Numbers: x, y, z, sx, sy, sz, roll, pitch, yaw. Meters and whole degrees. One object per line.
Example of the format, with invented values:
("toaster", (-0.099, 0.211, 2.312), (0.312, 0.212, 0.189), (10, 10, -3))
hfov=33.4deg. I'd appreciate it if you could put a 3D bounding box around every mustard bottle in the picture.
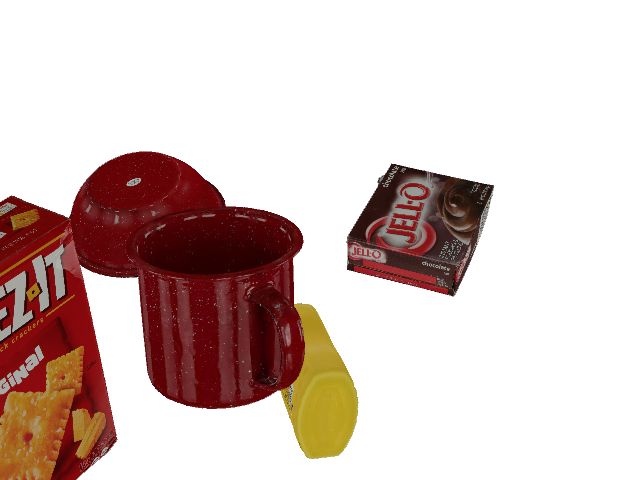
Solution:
("mustard bottle", (-0.017, 0.116, 1.025), (0.058, 0.096, 0.192), (-5, 27, -14))

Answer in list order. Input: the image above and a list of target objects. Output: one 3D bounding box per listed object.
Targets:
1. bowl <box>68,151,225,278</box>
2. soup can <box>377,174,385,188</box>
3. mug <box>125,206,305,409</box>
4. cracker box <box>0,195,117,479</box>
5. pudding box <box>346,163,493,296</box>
("bowl", (-0.175, -0.037, 1.034), (0.162, 0.055, 0.162), (-5, 42, 4))
("soup can", (0.099, -0.021, 1.242), (0.068, 0.102, 0.068), (0, 24, 0))
("mug", (-0.047, 0.040, 0.564), (0.093, 0.081, 0.117), (-20, 30, -36))
("cracker box", (-0.232, 0.103, 0.749), (0.072, 0.214, 0.164), (17, 38, 29))
("pudding box", (0.080, -0.011, 0.851), (0.090, 0.039, 0.113), (14, 38, 16))
